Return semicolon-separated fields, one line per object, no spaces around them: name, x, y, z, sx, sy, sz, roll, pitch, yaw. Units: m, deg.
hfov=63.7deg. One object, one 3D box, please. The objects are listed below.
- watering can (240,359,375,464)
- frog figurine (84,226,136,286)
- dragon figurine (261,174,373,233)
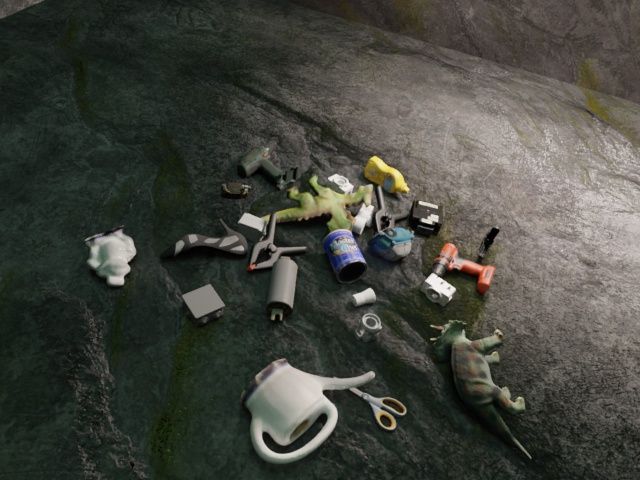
watering can;-0.042;0.377;1.250;0.227;0.101;0.353;37;49;24
frog figurine;-0.593;0.056;1.479;0.139;0.121;0.160;-21;88;-42
dragon figurine;0.005;-0.088;1.740;0.414;0.119;0.246;-34;56;-19
